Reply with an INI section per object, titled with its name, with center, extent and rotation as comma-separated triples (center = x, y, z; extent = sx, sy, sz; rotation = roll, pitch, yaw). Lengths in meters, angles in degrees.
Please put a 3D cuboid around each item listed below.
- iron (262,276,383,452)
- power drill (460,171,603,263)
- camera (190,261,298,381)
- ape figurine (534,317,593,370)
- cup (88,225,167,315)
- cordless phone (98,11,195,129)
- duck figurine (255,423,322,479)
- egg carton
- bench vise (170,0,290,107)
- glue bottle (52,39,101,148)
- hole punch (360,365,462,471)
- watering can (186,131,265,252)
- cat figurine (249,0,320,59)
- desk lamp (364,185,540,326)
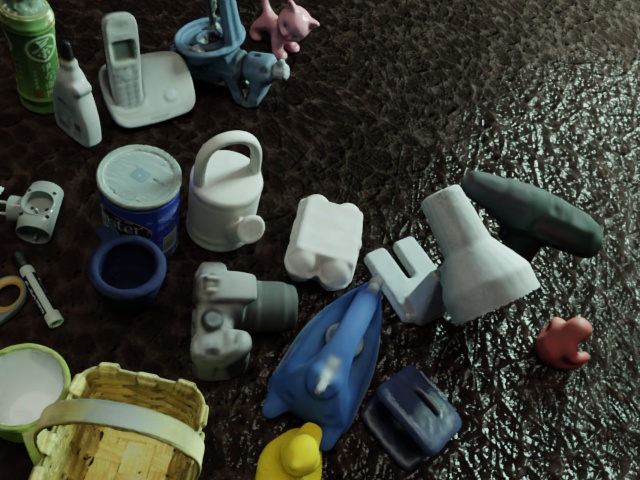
[iron]
center = 0.033, 0.124, 0.732
extent = 0.118, 0.141, 0.259
rotation = 28, 53, 5
[power drill]
center = 0.279, -0.002, 0.847
extent = 0.230, 0.208, 0.075
rotation = 14, 54, -6
[camera]
center = -0.097, 0.097, 0.739
extent = 0.137, 0.101, 0.143
rotation = 3, 56, -14
[ape figurine]
center = 0.365, 0.145, 0.843
extent = 0.076, 0.092, 0.077
rotation = 0, 56, -16
[cup]
center = -0.251, 0.045, 0.733
extent = 0.092, 0.095, 0.117
rotation = -30, 68, -30
[cordless phone]
center = -0.269, -0.272, 0.890
extent = 0.148, 0.185, 0.094
rotation = -26, 67, -29
[duck figurine]
center = -0.030, 0.257, 0.656
extent = 0.077, 0.086, 0.105
rotation = 30, 54, 6
[egg carton]
center = 0.008, 0.003, 0.852
extent = 0.107, 0.069, 0.150
rotation = 15, 54, -5
[bench vise]
center = -0.145, -0.345, 0.955
extent = 0.207, 0.219, 0.121
rotation = 9, 54, -10
[glue bottle]
center = -0.359, -0.217, 0.834
extent = 0.078, 0.173, 0.037
rotation = 38, 55, 12
[hole punch]
center = 0.120, 0.215, 0.725
extent = 0.101, 0.091, 0.108
rotation = -32, 69, -31
[watering can]
center = -0.124, -0.070, 0.787
extent = 0.172, 0.194, 0.101
rotation = 42, 56, 14
[cat figurine]
center = -0.068, -0.415, 1.089
extent = 0.127, 0.117, 0.067
rotation = 40, 55, 13
[desk lamp]
center = 0.173, 0.038, 0.786
extent = 0.118, 0.213, 0.203
rotation = -21, 64, -27
